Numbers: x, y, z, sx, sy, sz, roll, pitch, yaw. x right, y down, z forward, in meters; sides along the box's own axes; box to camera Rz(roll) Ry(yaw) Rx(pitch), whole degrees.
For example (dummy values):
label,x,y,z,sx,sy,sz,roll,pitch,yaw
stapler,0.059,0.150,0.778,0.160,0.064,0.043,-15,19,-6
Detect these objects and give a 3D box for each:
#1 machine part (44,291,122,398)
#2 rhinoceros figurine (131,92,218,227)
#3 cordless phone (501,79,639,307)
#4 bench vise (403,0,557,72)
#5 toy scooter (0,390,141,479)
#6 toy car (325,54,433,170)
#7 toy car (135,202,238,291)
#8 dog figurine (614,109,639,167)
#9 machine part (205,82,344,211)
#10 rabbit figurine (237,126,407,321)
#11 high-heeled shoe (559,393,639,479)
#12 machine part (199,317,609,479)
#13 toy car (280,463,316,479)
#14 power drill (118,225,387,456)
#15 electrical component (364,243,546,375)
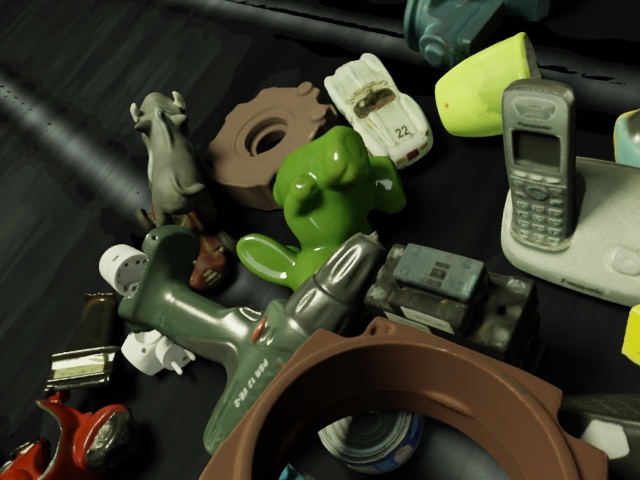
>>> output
label,x,y,z,sx,sy,sz,roll,pitch,yaw
machine part,-0.257,0.113,0.601,0.084,0.039,0.139,-14,36,-4
rhinoceros figurine,-0.176,-0.096,0.625,0.073,0.112,0.190,-18,52,-7
cordless phone,0.204,-0.040,0.388,0.147,0.184,0.089,21,65,37
bench vise,0.154,-0.316,0.647,0.241,0.128,0.223,33,88,26
toy scooter,-0.269,0.218,0.530,0.184,0.075,0.135,-46,48,-12
toy car,0.064,-0.156,0.629,0.073,0.056,0.202,-31,49,6
toy car,-0.167,-0.013,0.656,0.089,0.053,0.202,-40,49,0
dog figurine,0.293,-0.154,0.400,0.109,0.219,0.191,24,70,42
machine part,-0.059,-0.118,0.670,0.179,0.056,0.179,-15,52,20
rabbit figurine,-0.001,-0.002,0.520,0.159,0.121,0.170,-13,67,24
high-heeled shoe,0.242,0.176,0.310,0.249,0.086,0.145,-2,87,48
machine part,0.048,0.151,0.316,0.202,0.087,0.201,19,44,27
toy car,-0.034,0.229,0.378,0.109,0.102,0.162,-47,47,-8
power drill,-0.070,0.061,0.479,0.207,0.086,0.232,27,98,20
electrical component,0.103,0.057,0.406,0.115,0.134,0.058,15,65,33
